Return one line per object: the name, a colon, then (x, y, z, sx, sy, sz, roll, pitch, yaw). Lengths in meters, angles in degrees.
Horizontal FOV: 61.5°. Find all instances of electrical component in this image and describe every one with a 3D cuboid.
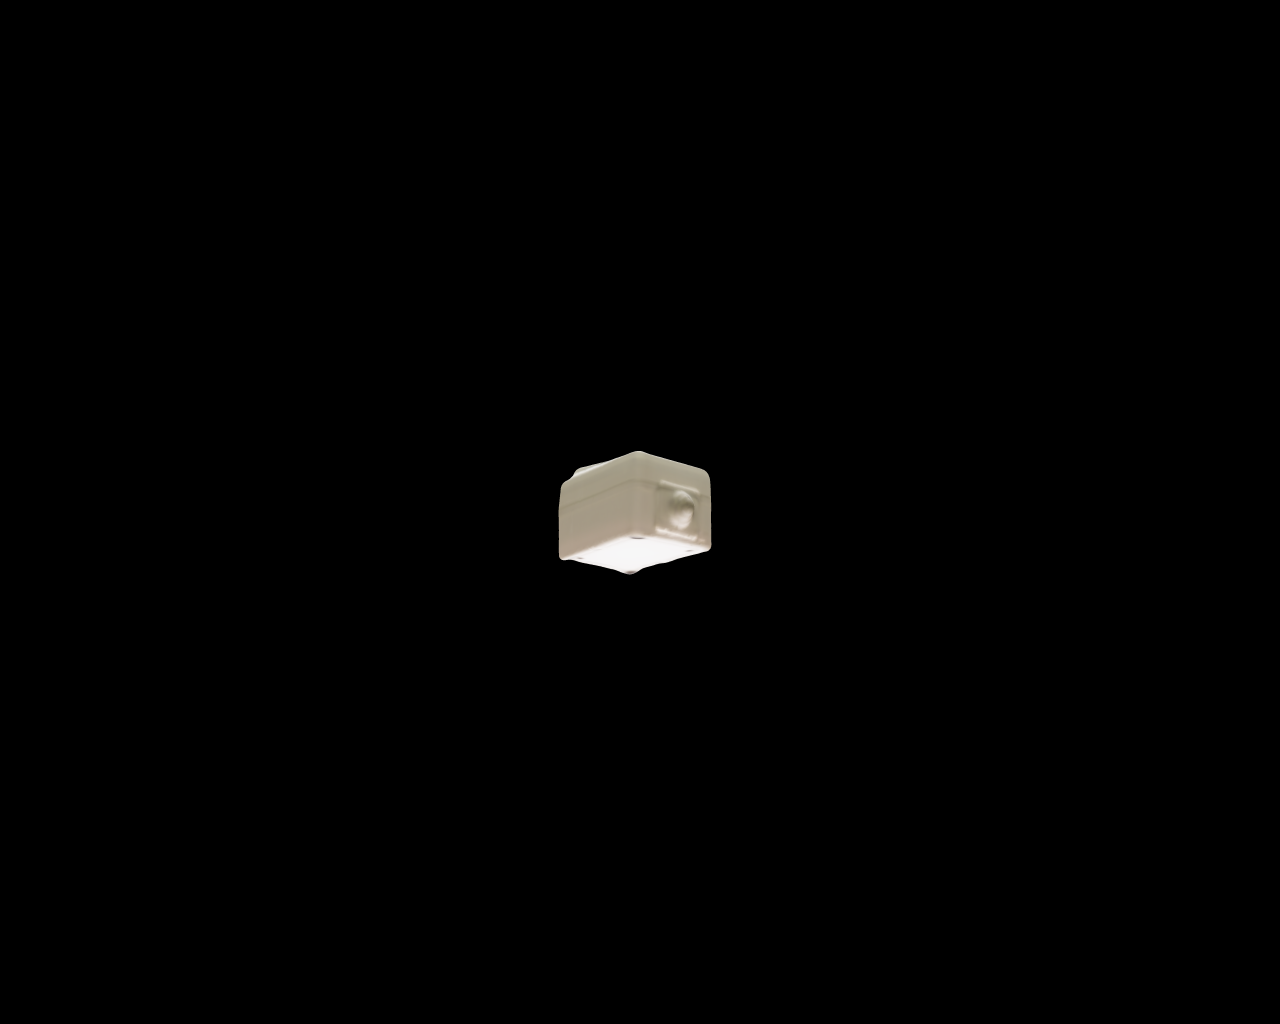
electrical component: (0.001, -0.003, 0.650, 0.062, 0.061, 0.096, 14, -22, -38)
